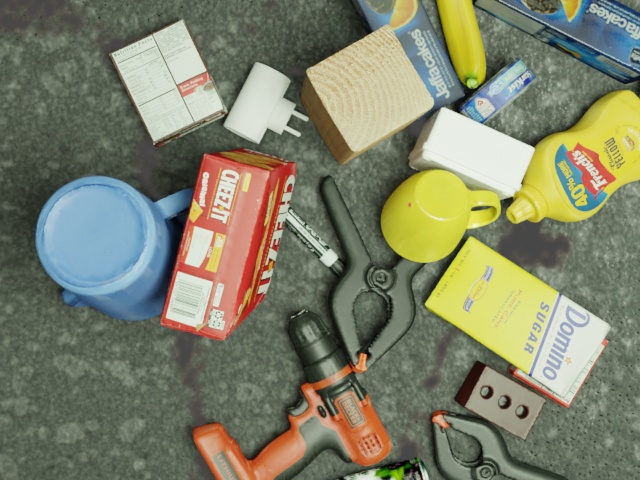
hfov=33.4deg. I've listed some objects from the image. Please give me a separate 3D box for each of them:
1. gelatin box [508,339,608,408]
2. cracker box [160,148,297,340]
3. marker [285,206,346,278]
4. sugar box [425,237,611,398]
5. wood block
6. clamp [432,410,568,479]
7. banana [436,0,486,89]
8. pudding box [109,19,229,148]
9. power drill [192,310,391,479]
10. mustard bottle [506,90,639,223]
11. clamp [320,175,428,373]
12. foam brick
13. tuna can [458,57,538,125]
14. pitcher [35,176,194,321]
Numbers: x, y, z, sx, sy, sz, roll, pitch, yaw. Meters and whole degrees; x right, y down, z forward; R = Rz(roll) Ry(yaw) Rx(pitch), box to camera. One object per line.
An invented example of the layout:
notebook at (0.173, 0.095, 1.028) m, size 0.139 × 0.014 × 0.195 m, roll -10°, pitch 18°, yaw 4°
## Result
gelatin box at (0.261, 0.128, 1.175) m, size 0.073 × 0.030 × 0.089 m, roll 32°, pitch 89°, yaw -4°
cracker box at (-0.083, -0.003, 1.055) m, size 0.072 × 0.213 × 0.164 m, roll 16°, pitch 97°, yaw 5°
marker at (-0.008, 0.001, 1.168) m, size 0.020 × 0.020 × 0.121 m, roll -45°, pitch 92°, yaw -2°
sugar box at (0.211, 0.082, 1.142) m, size 0.176 × 0.048 × 0.093 m, roll 33°, pitch 89°, yaw 16°
wood block at (0.042, -0.139, 1.075) m, size 0.091 × 0.206 × 0.090 m, roll -31°, pitch 92°, yaw -2°
clamp at (0.192, 0.249, 1.168) m, size 0.120 × 0.039 × 0.171 m, roll -33°, pitch 92°, yaw -3°
banana at (0.150, -0.244, 1.148) m, size 0.037 × 0.069 × 0.198 m, roll -12°, pitch 75°, yaw -2°
pudding box at (-0.163, -0.169, 1.151) m, size 0.090 × 0.039 × 0.113 m, roll -25°, pitch 89°, yaw -1°
power drill at (-0.039, 0.191, 1.148) m, size 0.187 × 0.057 × 0.184 m, roll -29°, pitch 92°, yaw -2°
mustard bottle at (0.274, -0.075, 1.137) m, size 0.191 × 0.058 × 0.096 m, roll -34°, pitch 105°, yaw -17°
clamp at (0.073, 0.040, 1.146) m, size 0.164 × 0.036 × 0.210 m, roll 7°, pitch 76°, yaw -4°
foam brick at (0.196, 0.173, 1.161) m, size 0.078 × 0.051 × 0.053 m, roll 28°, pitch 89°, yaw -2°
tuna can at (0.189, -0.156, 1.142) m, size 0.086 × 0.086 × 0.034 m, roll -40°, pitch 90°, yaw -2°
pitcher at (-0.191, 0.002, 1.048) m, size 0.145 × 0.243 × 0.149 m, roll 14°, pitch 83°, yaw 0°
